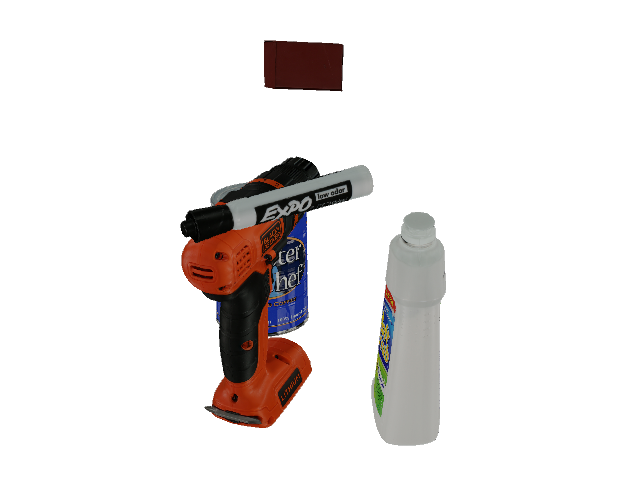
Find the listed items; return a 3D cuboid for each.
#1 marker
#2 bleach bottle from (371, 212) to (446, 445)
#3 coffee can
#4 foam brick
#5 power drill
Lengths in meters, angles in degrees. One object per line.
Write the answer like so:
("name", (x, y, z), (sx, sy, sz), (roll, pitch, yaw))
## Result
("marker", (-0.025, -0.022, 0.626), (0.121, 0.020, 0.020), (-16, 7, -24))
("bleach bottle", (0.088, 0.079, 1.030), (0.068, 0.251, 0.102), (-2, 36, -2))
("coffee can", (-0.064, 0.019, 1.148), (0.103, 0.140, 0.103), (0, 21, 0))
("foam brick", (-0.019, -0.189, 1.157), (0.078, 0.051, 0.053), (0, 11, -16))
("power drill", (-0.046, 0.041, 0.866), (0.057, 0.188, 0.184), (9, 30, 24))
